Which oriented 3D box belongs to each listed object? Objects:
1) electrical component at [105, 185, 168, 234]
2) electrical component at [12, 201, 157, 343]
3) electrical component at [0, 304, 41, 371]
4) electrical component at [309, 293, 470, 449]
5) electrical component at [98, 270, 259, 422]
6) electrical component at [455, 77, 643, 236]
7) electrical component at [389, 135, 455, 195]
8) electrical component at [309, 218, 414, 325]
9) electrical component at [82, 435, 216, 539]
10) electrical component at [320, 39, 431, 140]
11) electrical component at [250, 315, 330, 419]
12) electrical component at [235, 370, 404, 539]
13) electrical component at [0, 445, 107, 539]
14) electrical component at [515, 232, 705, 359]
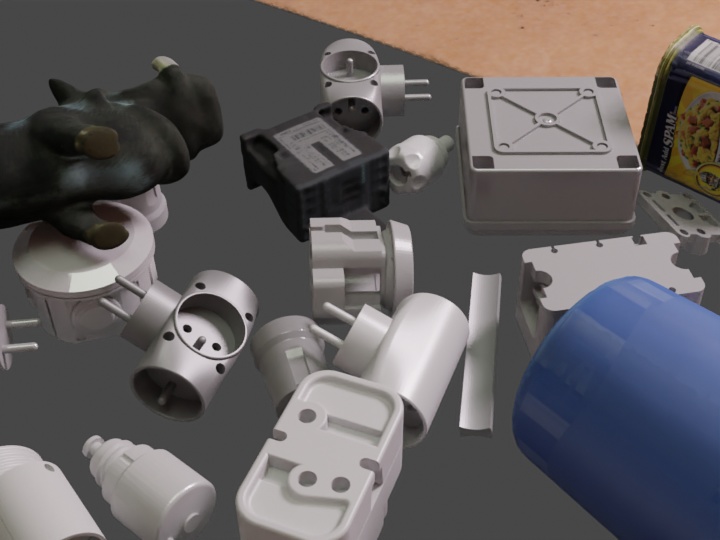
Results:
[{"bbox_3d":[-0.146,-0.050,0.692,0.040,0.046,0.040,-1,43,1],"label":"electrical component"},{"bbox_3d":[-0.159,0.000,0.634,0.080,0.051,0.080,-1,43,1],"label":"electrical component"},{"bbox_3d":[-0.214,0.038,0.593,0.074,0.052,0.138,-5,43,-5],"label":"electrical component"},{"bbox_3d":[0.011,0.044,0.572,0.079,0.043,0.077,29,44,1],"label":"electrical component"},{"bbox_3d":[-0.105,0.031,0.591,0.079,0.044,0.077,33,46,-8],"label":"electrical component"},{"bbox_3d":[0.120,-0.077,0.706,0.109,0.056,0.108,0,43,1],"label":"electrical component"},{"bbox_3d":[0.043,-0.075,0.723,0.035,0.035,0.061,26,40,27],"label":"electrical component"},{"bbox_3d":[0.000,0.000,0.624,0.057,0.058,0.078,-1,25,-4],"label":"electrical component"},{"bbox_3d":[-0.106,0.105,0.527,0.078,0.040,0.040,29,50,29],"label":"electrical component"},{"bbox_3d":[0.011,-0.129,0.774,0.079,0.044,0.077,-2,43,-1],"label":"electrical component"},{"bbox_3d":[-0.035,0.054,0.582,0.040,0.040,0.046,-13,50,-12],"label":"electrical component"},{"bbox_3d":[-0.017,0.104,0.513,0.054,0.059,0.095,15,45,16],"label":"electrical component"},{"bbox_3d":[-0.159,0.115,0.516,0.043,0.043,0.081,-27,49,-25],"label":"electrical component"},{"bbox_3d":[0.137,0.020,0.602,0.089,0.055,0.050,-7,43,-6],"label":"electrical component"}]
